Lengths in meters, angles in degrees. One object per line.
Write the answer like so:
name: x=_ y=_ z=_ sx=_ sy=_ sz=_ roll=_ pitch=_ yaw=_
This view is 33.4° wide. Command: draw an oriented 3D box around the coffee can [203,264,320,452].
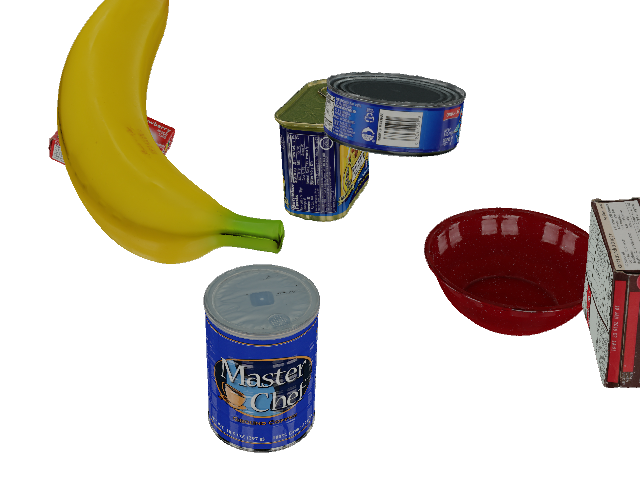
coffee can: x=-0.054 y=0.107 z=0.975 sx=0.103 sy=0.140 sz=0.103 roll=1 pitch=34 yaw=-1

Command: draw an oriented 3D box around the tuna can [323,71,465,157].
tuna can: x=0.045 y=-0.079 z=0.657 sx=0.086 sy=0.034 sz=0.086 roll=4 pitch=20 yaw=-2

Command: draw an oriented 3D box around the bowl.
bowl: x=0.169 y=0.034 z=0.934 sx=0.162 sy=0.055 sz=0.162 roll=2 pitch=33 yaw=-1

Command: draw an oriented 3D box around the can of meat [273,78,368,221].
can of meat: x=0.005 y=-0.073 z=0.856 sx=0.057 sy=0.084 sz=0.102 roll=7 pitch=29 yaw=18

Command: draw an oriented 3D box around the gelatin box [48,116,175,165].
gelatin box: x=-0.185 y=-0.087 z=0.946 sx=0.089 sy=0.073 sz=0.030 roll=25 pitch=-43 yaw=-1

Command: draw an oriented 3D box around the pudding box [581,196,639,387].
pudding box: x=0.206 y=0.033 z=0.725 sx=0.039 sy=0.090 sz=0.113 roll=0 pitch=27 yaw=4

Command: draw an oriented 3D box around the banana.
banana: x=-0.077 y=-0.051 z=0.452 sx=0.069 sy=0.037 sz=0.198 roll=-8 pitch=45 yaw=-20
